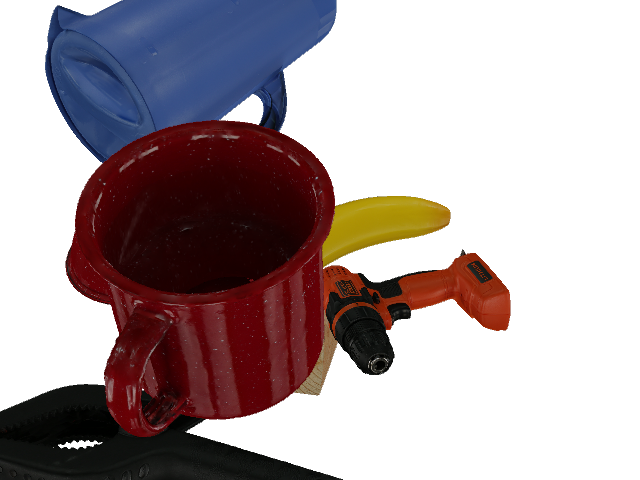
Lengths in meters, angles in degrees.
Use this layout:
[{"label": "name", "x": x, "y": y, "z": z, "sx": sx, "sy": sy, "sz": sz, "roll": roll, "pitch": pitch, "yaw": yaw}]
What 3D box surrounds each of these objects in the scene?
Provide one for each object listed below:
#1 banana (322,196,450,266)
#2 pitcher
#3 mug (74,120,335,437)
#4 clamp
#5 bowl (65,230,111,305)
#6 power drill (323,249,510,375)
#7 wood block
[{"label": "banana", "x": 0.011, "y": 0.009, "z": 0.800, "sx": 0.197, "sy": 0.069, "sz": 0.037, "roll": -36, "pitch": -7, "yaw": -27}, {"label": "pitcher", "x": -0.093, "y": -0.157, "z": 0.900, "sx": 0.145, "sy": 0.149, "sz": 0.242, "roll": 27, "pitch": 51, "yaw": 32}, {"label": "mug", "x": -0.044, "y": 0.023, "z": 0.401, "sx": 0.093, "sy": 0.117, "sz": 0.081, "roll": 14, "pitch": -41, "yaw": 15}, {"label": "clamp", "x": -0.095, "y": 0.104, "z": 0.596, "sx": 0.210, "sy": 0.036, "sz": 0.164, "roll": -1, "pitch": 24, "yaw": -9}, {"label": "bowl", "x": -0.175, "y": -0.010, "z": 1.034, "sx": 0.162, "sy": 0.055, "sz": 0.162, "roll": -6, "pitch": 40, "yaw": 5}, {"label": "power drill", "x": 0.100, "y": 0.072, "z": 1.121, "sx": 0.187, "sy": 0.057, "sz": 0.184, "roll": -7, "pitch": 29, "yaw": -13}, {"label": "wood block", "x": -0.025, "y": 0.124, "z": 1.466, "sx": 0.091, "sy": 0.090, "sz": 0.206, "roll": 6, "pitch": 19, "yaw": 7}]
